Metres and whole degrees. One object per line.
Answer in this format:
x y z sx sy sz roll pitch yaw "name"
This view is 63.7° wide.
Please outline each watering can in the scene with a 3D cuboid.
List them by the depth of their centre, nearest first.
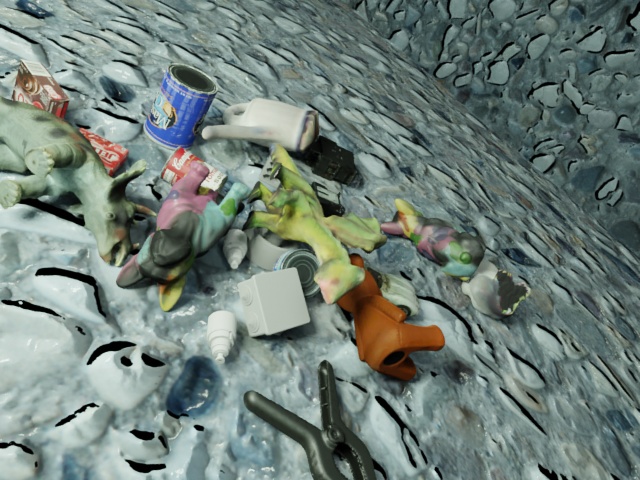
-0.118 -0.252 1.160 0.224 0.102 0.354 14 26 3 "watering can"

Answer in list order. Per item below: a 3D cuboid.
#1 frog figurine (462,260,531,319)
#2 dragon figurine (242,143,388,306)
0.383 0.110 1.188 0.137 0.122 0.160 8 3 -23 "frog figurine"
0.003 -0.045 0.900 0.242 0.120 0.420 26 31 -15 "dragon figurine"
